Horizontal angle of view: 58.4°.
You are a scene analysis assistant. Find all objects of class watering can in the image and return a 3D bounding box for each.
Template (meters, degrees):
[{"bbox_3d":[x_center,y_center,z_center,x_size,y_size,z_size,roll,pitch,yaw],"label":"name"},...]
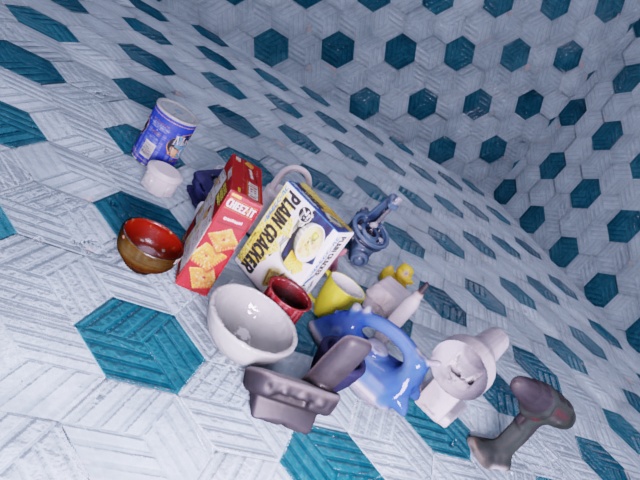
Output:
[{"bbox_3d":[-0.086,-0.084,1.327,0.101,0.194,0.172,8,35,-50],"label":"watering can"}]

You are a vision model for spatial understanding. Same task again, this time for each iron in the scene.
[{"bbox_3d":[0.103,0.204,1.100,0.258,0.141,0.119,42,23,14],"label":"iron"}]

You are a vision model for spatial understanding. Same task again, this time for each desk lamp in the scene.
[{"bbox_3d":[0.280,0.265,1.141,0.117,0.213,0.204,45,24,22],"label":"desk lamp"}]

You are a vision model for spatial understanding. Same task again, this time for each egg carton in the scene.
[{"bbox_3d":[0.168,0.148,1.401,0.107,0.069,0.151,41,23,12],"label":"egg carton"}]

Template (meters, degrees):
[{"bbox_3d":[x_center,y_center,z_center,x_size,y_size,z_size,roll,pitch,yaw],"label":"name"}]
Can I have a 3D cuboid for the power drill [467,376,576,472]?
[{"bbox_3d":[0.393,0.359,1.124,0.230,0.208,0.075,20,27,-34],"label":"power drill"}]

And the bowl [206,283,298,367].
[{"bbox_3d":[-0.124,0.154,0.955,0.168,0.074,0.167,30,23,-14],"label":"bowl"}]

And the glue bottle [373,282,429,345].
[{"bbox_3d":[0.188,0.158,1.272,0.037,0.173,0.078,41,22,11],"label":"glue bottle"}]

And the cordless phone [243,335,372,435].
[{"bbox_3d":[-0.019,0.197,0.878,0.148,0.185,0.094,23,25,-29],"label":"cordless phone"}]

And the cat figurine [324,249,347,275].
[{"bbox_3d":[0.013,0.005,1.395,0.127,0.117,0.067,46,24,23],"label":"cat figurine"}]

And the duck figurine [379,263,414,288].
[{"bbox_3d":[0.214,0.099,1.544,0.078,0.086,0.104,17,29,-39],"label":"duck figurine"}]

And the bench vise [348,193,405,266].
[{"bbox_3d":[0.136,-0.059,1.567,0.122,0.219,0.207,21,27,-33],"label":"bench vise"}]

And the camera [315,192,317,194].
[{"bbox_3d":[-0.031,-0.080,1.523,0.143,0.100,0.137,46,24,23],"label":"camera"}]

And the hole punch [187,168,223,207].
[{"bbox_3d":[-0.238,-0.117,1.308,0.101,0.091,0.108,15,30,-41],"label":"hole punch"}]

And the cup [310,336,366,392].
[{"bbox_3d":[0.024,0.225,1.003,0.091,0.095,0.118,41,22,11],"label":"cup"}]
